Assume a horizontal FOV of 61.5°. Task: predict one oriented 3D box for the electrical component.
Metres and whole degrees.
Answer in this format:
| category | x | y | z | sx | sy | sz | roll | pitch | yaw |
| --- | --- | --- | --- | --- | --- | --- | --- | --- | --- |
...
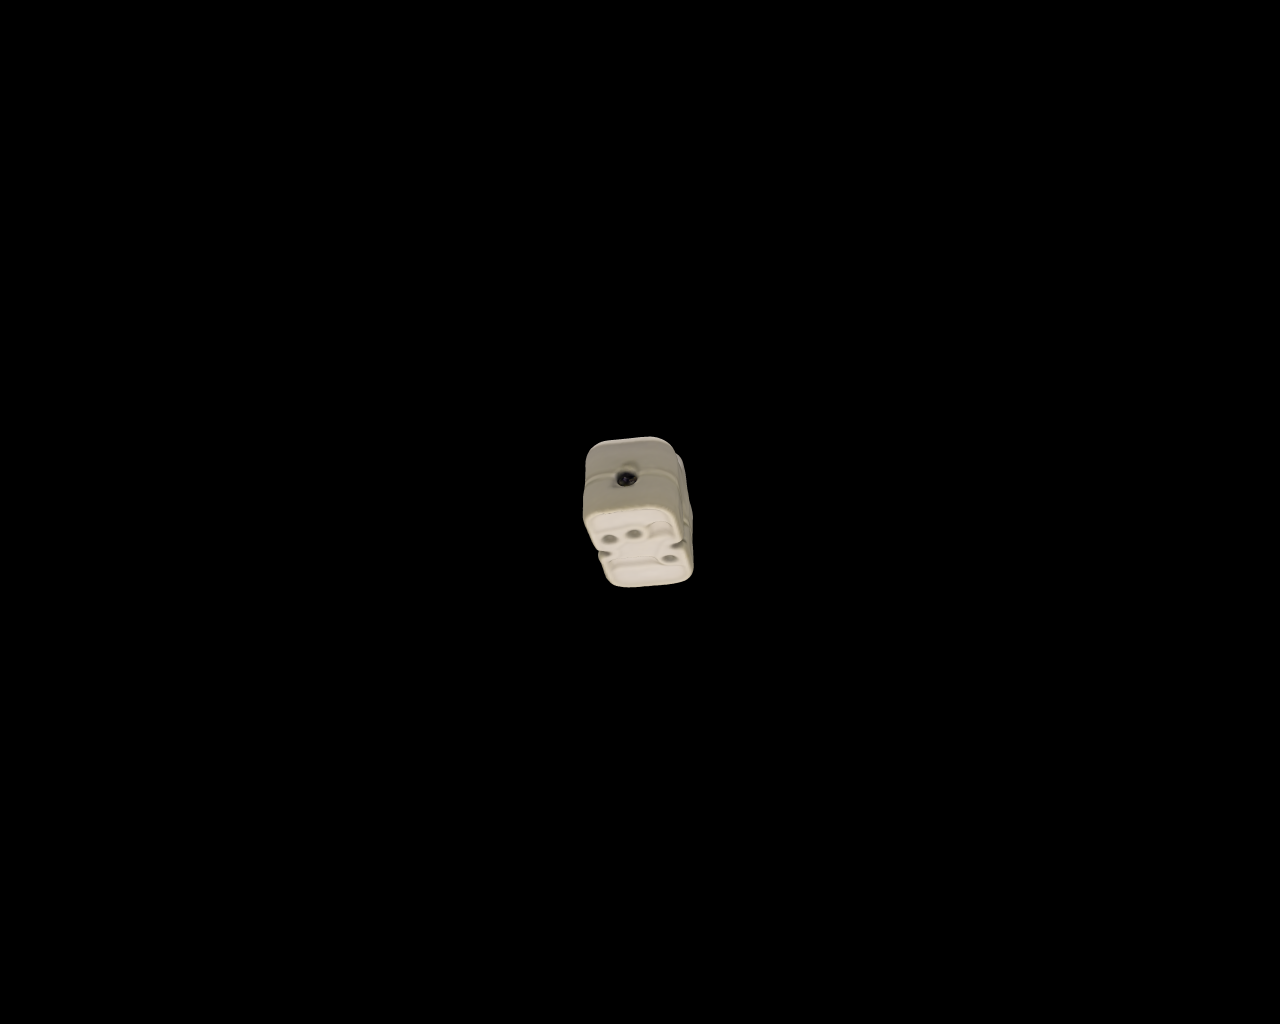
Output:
| category | x | y | z | sx | sy | sz | roll | pitch | yaw |
| --- | --- | --- | --- | --- | --- | --- | --- | --- | --- |
| electrical component | 0.001 | -0.003 | 0.650 | 0.054 | 0.059 | 0.095 | -6 | -32 | 9 |
